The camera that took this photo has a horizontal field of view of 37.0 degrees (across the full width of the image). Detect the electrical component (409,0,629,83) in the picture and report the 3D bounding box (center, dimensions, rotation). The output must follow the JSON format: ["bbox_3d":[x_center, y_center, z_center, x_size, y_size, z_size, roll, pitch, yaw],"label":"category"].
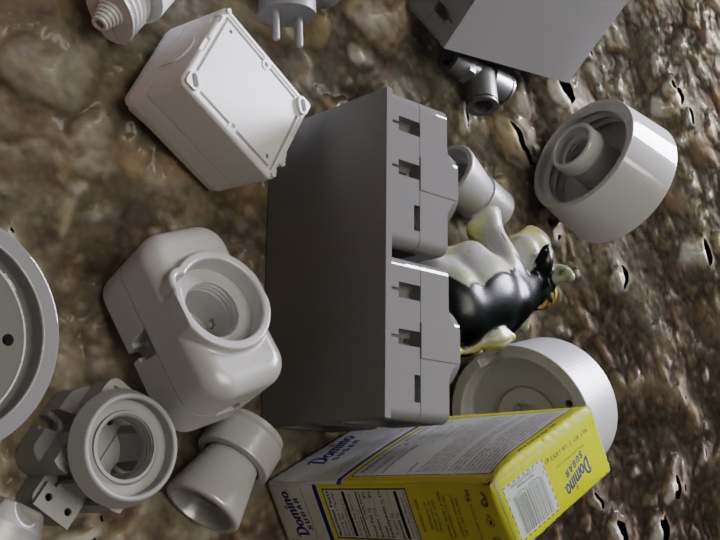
[{"bbox_3d":[0.120,-0.206,0.809,0.150,0.089,0.061,4,41,-43],"label":"electrical component"}]

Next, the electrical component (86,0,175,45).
[{"bbox_3d":[-0.124,-0.162,0.603,0.043,0.043,0.081,48,52,-25],"label":"electrical component"}]

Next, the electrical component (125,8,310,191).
[{"bbox_3d":[-0.080,-0.091,0.622,0.096,0.061,0.061,48,50,-34],"label":"electrical component"}]

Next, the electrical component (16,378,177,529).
[{"bbox_3d":[-0.128,0.089,0.534,0.058,0.057,0.078,48,52,-26],"label":"electrical component"}]

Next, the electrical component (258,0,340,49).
[{"bbox_3d":[-0.047,-0.180,0.681,0.077,0.043,0.079,8,75,-42],"label":"electrical component"}]

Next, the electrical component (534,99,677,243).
[{"bbox_3d":[0.185,-0.082,0.840,0.060,0.108,0.108,31,61,-29],"label":"electrical component"}]

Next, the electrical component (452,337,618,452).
[{"bbox_3d":[0.125,0.098,0.744,0.060,0.108,0.108,-16,92,-50],"label":"electrical component"}]

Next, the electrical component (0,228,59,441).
[{"bbox_3d":[-0.198,0.030,0.478,0.108,0.060,0.108,11,73,-42],"label":"electrical component"}]

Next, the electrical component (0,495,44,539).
[{"bbox_3d":[-0.174,0.135,0.490,0.043,0.043,0.062,35,59,-33],"label":"electrical component"}]

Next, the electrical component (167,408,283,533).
[{"bbox_3d":[-0.073,0.109,0.591,0.045,0.045,0.055,51,51,-24],"label":"electrical component"}]

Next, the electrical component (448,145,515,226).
[{"bbox_3d":[0.082,-0.056,0.780,0.065,0.044,0.044,35,59,-39],"label":"electrical component"}]

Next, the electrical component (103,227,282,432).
[{"bbox_3d":[-0.086,0.028,0.567,0.054,0.059,0.095,-15,72,-46],"label":"electrical component"}]

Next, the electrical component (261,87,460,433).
[{"bbox_3d":[0.000,0.000,0.643,0.060,0.105,0.186,13,72,-42],"label":"electrical component"}]
